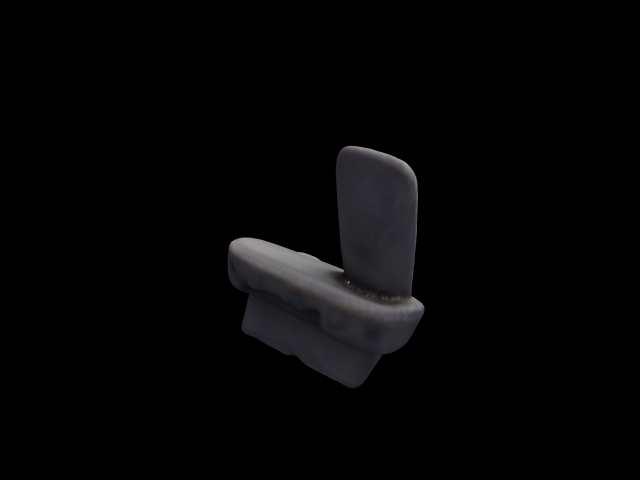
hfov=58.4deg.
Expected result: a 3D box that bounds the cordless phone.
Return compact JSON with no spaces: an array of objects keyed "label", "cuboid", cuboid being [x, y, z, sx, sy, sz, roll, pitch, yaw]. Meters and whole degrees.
[{"label":"cordless phone","cuboid":[0.004,0.001,0.400,0.147,0.185,0.094,19,46,19]}]
